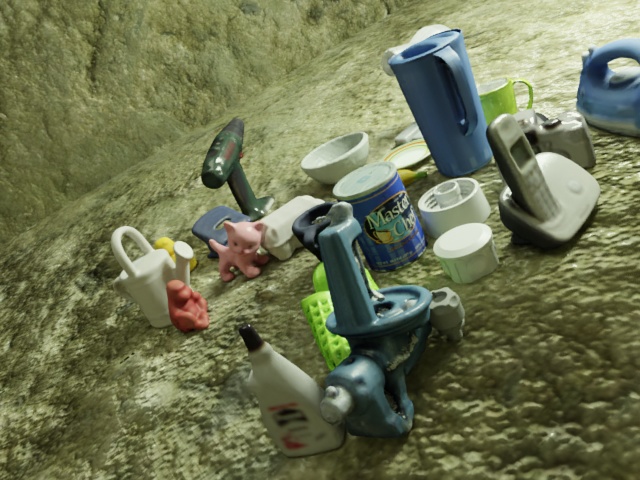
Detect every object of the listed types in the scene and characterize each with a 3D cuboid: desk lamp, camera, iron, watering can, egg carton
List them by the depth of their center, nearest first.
[{"bbox_3d":[0.489,-0.262,0.924,0.119,0.142,0.257,-31,24,-7],"label":"iron"},{"bbox_3d":[0.357,-0.170,0.927,0.142,0.101,0.137,-14,27,28],"label":"camera"},{"bbox_3d":[-0.311,0.056,1.061,0.173,0.194,0.100,-29,24,-3],"label":"watering can"},{"bbox_3d":[-0.050,-0.027,1.107,0.150,0.069,0.107,-35,25,-16],"label":"egg carton"},{"bbox_3d":[0.232,-0.355,1.294,0.204,0.214,0.117,-41,27,-28],"label":"desk lamp"}]

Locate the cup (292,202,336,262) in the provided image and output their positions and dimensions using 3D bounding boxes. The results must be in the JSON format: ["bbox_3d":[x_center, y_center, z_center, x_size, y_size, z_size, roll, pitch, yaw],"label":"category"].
[{"bbox_3d":[0.009,0.003,0.952,0.091,0.095,0.118,-17,26,22],"label":"cup"}]

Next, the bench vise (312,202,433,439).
[{"bbox_3d":[0.052,0.081,0.594,0.121,0.220,0.207,-19,25,18],"label":"bench vise"}]

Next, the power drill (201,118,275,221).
[{"bbox_3d":[-0.190,-0.155,1.341,0.075,0.209,0.230,-16,26,24],"label":"power drill"}]

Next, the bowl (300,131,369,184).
[{"bbox_3d":[0.044,-0.174,1.299,0.167,0.075,0.167,-23,24,11],"label":"bowl"}]

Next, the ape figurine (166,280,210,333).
[{"bbox_3d":[-0.236,0.111,0.997,0.076,0.092,0.078,-11,29,33],"label":"ape figurine"}]

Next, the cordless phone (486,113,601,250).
[{"bbox_3d":[0.285,-0.095,0.747,0.093,0.185,0.148,1,36,47],"label":"cordless phone"}]

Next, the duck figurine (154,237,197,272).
[{"bbox_3d":[-0.325,0.034,1.254,0.104,0.086,0.078,2,37,48],"label":"duck figurine"}]

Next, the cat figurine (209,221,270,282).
[{"bbox_3d":[-0.154,0.010,1.082,0.127,0.118,0.067,-11,29,33],"label":"cat figurine"}]

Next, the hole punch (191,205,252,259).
[{"bbox_3d":[-0.201,-0.020,1.226,0.100,0.091,0.109,-1,35,45],"label":"hole punch"}]

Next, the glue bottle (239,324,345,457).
[{"bbox_3d":[-0.040,0.155,0.599,0.078,0.173,0.037,-20,25,17],"label":"glue bottle"}]
